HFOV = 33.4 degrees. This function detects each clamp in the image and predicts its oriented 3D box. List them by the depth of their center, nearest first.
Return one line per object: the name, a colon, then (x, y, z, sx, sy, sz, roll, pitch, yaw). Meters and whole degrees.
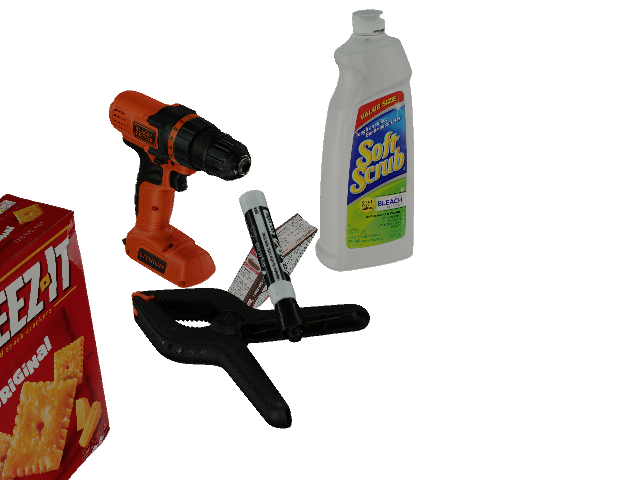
clamp: (-0.070, 0.079, 0.944, 0.210, 0.036, 0.164, 19, 36, 28)

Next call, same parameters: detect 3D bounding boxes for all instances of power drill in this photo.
power drill: (-0.145, -0.048, 1.106, 0.185, 0.188, 0.057, 28, 37, 34)

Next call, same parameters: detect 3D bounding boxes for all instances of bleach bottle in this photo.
bleach bottle: (0.042, -0.100, 1.058, 0.102, 0.251, 0.068, -10, 24, -17)

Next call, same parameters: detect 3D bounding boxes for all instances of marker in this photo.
marker: (-0.033, 0.017, 0.735, 0.020, 0.121, 0.020, -14, -33, -9)

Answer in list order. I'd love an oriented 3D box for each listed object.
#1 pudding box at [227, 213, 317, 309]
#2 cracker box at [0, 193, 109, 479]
pudding box: (-0.058, 0.027, 1.261, 0.039, 0.090, 0.113, 35, 32, 8)
cracker box: (-0.231, 0.100, 0.766, 0.072, 0.214, 0.164, 12, 34, 20)
